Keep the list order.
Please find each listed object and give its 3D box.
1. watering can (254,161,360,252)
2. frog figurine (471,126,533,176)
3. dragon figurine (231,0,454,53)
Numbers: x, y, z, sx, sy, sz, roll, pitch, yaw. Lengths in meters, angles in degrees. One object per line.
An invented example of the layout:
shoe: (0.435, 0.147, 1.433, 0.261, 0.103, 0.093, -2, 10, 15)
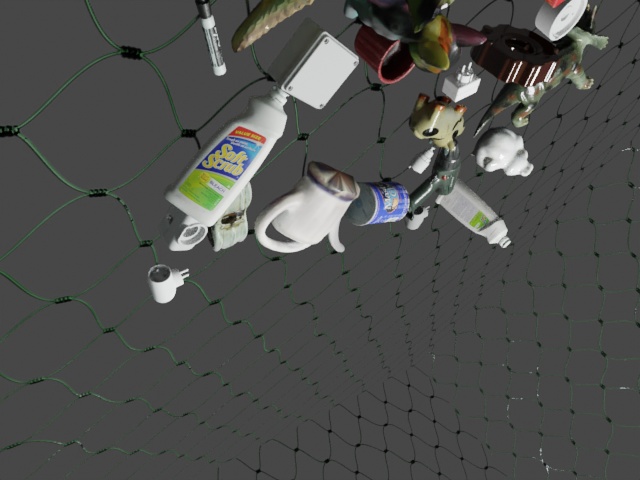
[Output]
watering can: (0.003, -0.057, 1.136, 0.221, 0.105, 0.347, -50, 151, 20)
frog figurine: (0.520, -0.239, 1.453, 0.138, 0.162, 0.120, -34, 151, -9)
dragon figurine: (0.062, -0.346, 0.617, 0.122, 0.246, 0.404, -2, 134, -56)
